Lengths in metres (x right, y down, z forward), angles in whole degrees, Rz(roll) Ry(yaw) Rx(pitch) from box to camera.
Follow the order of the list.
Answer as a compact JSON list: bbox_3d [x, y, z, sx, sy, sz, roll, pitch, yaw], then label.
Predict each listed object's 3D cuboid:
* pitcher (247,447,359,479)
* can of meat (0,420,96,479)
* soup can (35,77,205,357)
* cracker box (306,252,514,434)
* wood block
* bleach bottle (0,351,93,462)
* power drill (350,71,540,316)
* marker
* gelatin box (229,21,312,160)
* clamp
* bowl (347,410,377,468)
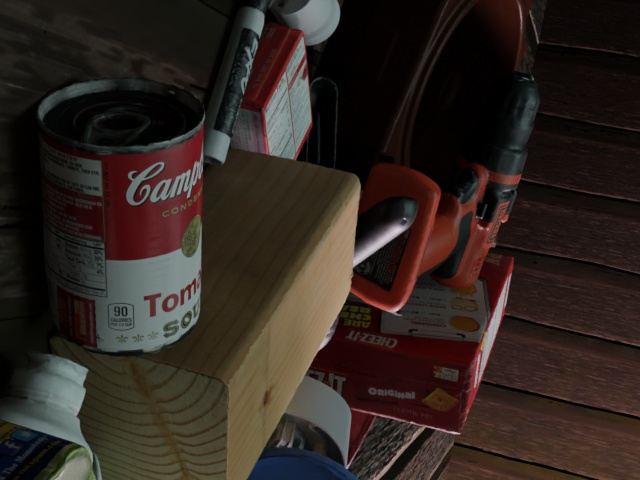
[{"bbox_3d":[-0.016,0.217,0.624,0.243,0.145,0.149,93,-1,-50],"label":"pitcher"},{"bbox_3d":[-0.129,0.093,0.333,0.102,0.084,0.057,-51,150,-61],"label":"can of meat"},{"bbox_3d":[-0.084,-0.010,0.458,0.068,0.068,0.102,-56,155,-56],"label":"soup can"},{"bbox_3d":[0.064,0.068,0.901,0.213,0.164,0.072,-51,147,-61],"label":"cracker box"},{"bbox_3d":[-0.051,0.039,0.580,0.205,0.090,0.091,-57,156,-55],"label":"wood block"},{"bbox_3d":[-0.138,0.168,0.412,0.102,0.068,0.250,76,26,-68],"label":"bleach bottle"},{"bbox_3d":[0.096,-0.032,0.796,0.187,0.057,0.184,-20,131,-55],"label":"power drill"},{"bbox_3d":[-0.048,-0.102,0.616,0.020,0.020,0.121,53,51,-72],"label":"marker"},{"bbox_3d":[-0.033,-0.080,0.675,0.089,0.030,0.073,84,24,-52],"label":"gelatin box"},{"bbox_3d":[-0.005,0.001,0.747,0.164,0.036,0.210,-111,-144,-43],"label":"clamp"},{"bbox_3d":[0.019,0.151,0.963,0.162,0.055,0.162,-61,177,-5],"label":"bowl"}]
